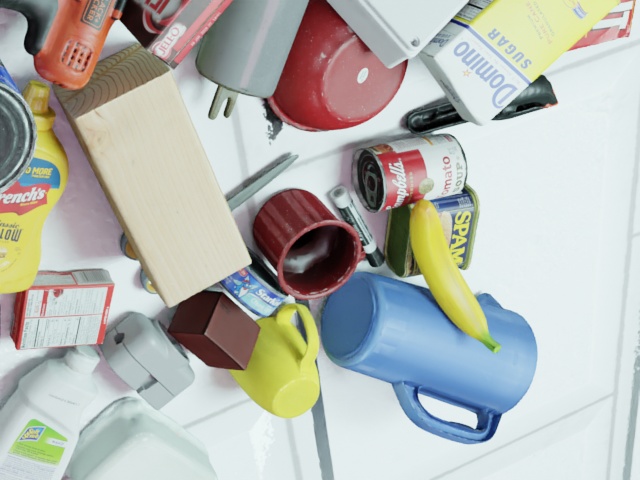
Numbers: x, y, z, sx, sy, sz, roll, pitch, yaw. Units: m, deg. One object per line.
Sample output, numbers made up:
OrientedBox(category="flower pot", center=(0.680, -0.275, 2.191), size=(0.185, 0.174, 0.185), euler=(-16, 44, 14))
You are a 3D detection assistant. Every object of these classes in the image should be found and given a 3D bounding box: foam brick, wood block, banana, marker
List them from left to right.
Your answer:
OrientedBox(category="wood block", center=(-0.147, -0.056, 0.949), size=(0.090, 0.090, 0.206), euler=(-29, 125, -11))
OrientedBox(category="foam brick", center=(-0.107, 0.093, 1.100), size=(0.078, 0.051, 0.053), euler=(49, 52, -42))
OrientedBox(category="marker", center=(0.042, -0.012, 1.151), size=(0.020, 0.020, 0.121), euler=(-36, 132, -5))
OrientedBox(category="banana", center=(0.135, 0.033, 1.128), size=(0.037, 0.070, 0.197), euler=(-42, 116, -23))

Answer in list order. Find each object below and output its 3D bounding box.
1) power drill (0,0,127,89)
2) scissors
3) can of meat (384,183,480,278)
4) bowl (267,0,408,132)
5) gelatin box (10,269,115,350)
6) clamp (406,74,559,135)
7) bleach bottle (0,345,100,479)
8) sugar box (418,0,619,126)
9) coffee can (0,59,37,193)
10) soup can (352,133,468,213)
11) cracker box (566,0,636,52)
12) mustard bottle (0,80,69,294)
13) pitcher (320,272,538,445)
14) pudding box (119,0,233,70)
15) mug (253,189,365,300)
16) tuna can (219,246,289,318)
OrientedBox(category="power drill", center=(-0.224, -0.229, 0.801), size=(0.187, 0.057, 0.184), euler=(23, 85, -33))
OrientedBox(category="scissors", center=(-0.116, -0.031, 1.046), size=(0.202, 0.016, 0.096), euler=(-48, 132, 7))
OrientedBox(category="can of meat", center=(0.122, -0.011, 1.174), size=(0.083, 0.057, 0.102), euler=(-9, 124, -22))
OrientedBox(category="bowl", center=(0.028, -0.164, 1.007), size=(0.161, 0.055, 0.162), euler=(-18, 129, -24))
OrientedBox(category="gelatin box", center=(-0.248, 0.066, 1.025), size=(0.089, 0.030, 0.073), euler=(-1, 122, -30))
OrientedBox(category="clamp", center=(0.175, -0.142, 1.112), size=(0.171, 0.120, 0.039), euler=(-5, 81, -43))
OrientedBox(category="bleach bottle", center=(-0.292, 0.214, 1.080), size=(0.102, 0.068, 0.251), euler=(25, 104, -40))
OrientedBox(category="sugar box", center=(0.182, -0.196, 0.980), size=(0.176, 0.048, 0.093), euler=(-44, 121, -4))
OrientedBox(category="coffee can", center=(-0.283, -0.105, 0.812), size=(0.102, 0.140, 0.103), euler=(-15, 127, -21))
OrientedBox(category="soup can", center=(0.093, -0.071, 1.108), size=(0.102, 0.069, 0.068), euler=(-13, 126, -24))
OrientedBox(category="cracker box", center=(0.216, -0.264, 1.045), size=(0.213, 0.072, 0.164), euler=(-15, 128, -22))
OrientedBox(category="mustard bottle", center=(-0.269, -0.047, 0.916), size=(0.096, 0.058, 0.192), euler=(9, 115, -35))
OrientedBox(category="pitcher", center=(0.122, 0.126, 1.213), size=(0.242, 0.149, 0.145), euler=(19, 109, -35))
OrientedBox(category="pudding box", center=(-0.122, -0.202, 0.860), size=(0.090, 0.114, 0.039), euler=(-48, 136, 6))
OrientedBox(category="mug", center=(-0.007, 0.001, 1.088), size=(0.117, 0.082, 0.093), euler=(5, 118, -33))
OrientedBox(category="tuna can", center=(-0.073, 0.038, 1.072), size=(0.034, 0.086, 0.086), euler=(-45, 132, 7))
